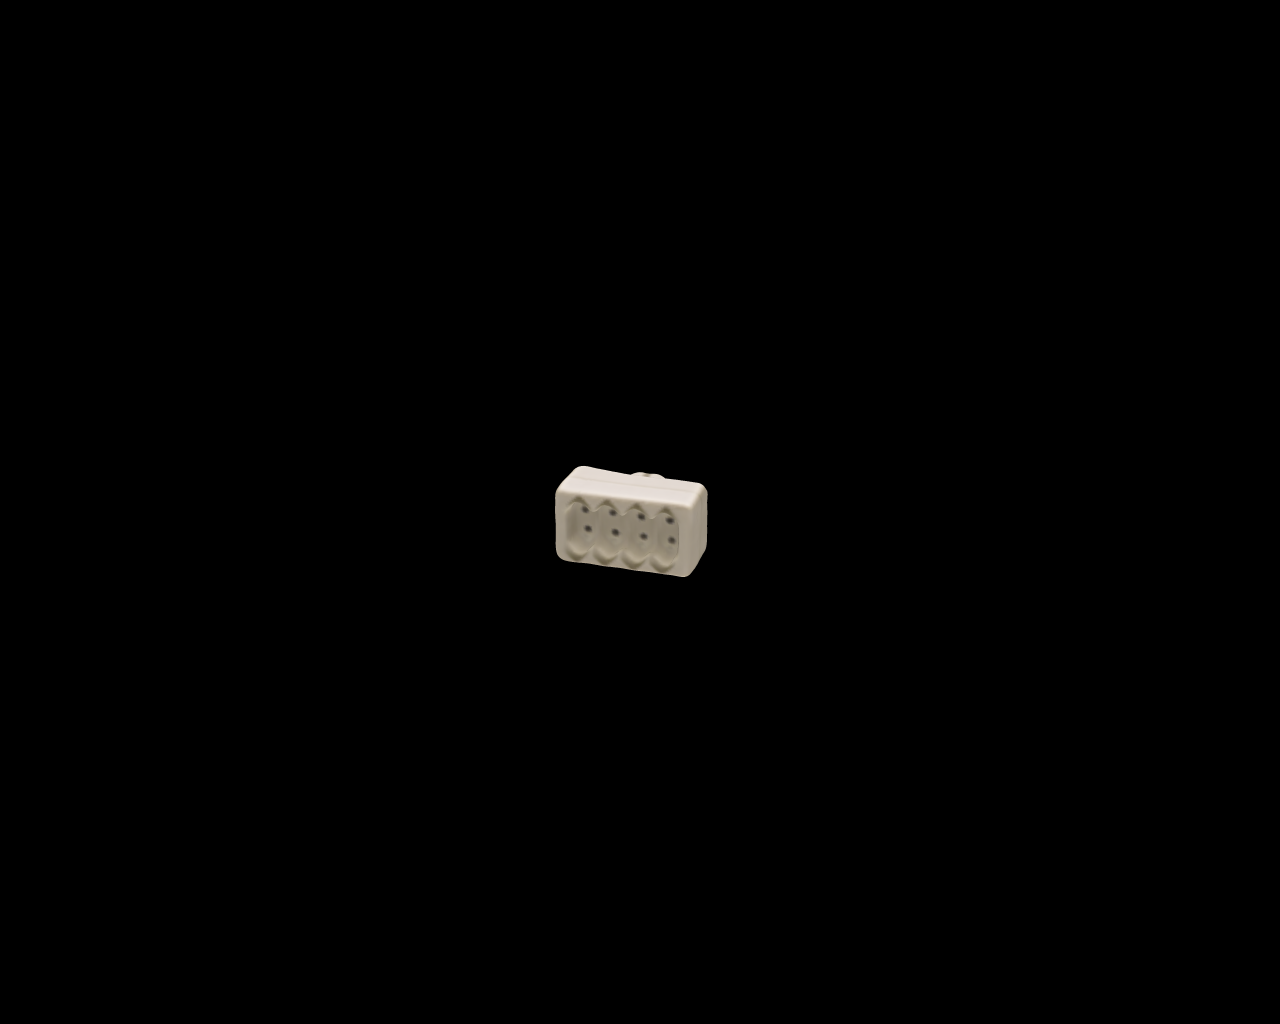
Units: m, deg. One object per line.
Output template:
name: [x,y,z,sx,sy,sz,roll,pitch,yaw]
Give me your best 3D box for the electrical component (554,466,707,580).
electrical component: [0.001,-0.003,0.650,0.083,0.047,0.076,8,28,16]
